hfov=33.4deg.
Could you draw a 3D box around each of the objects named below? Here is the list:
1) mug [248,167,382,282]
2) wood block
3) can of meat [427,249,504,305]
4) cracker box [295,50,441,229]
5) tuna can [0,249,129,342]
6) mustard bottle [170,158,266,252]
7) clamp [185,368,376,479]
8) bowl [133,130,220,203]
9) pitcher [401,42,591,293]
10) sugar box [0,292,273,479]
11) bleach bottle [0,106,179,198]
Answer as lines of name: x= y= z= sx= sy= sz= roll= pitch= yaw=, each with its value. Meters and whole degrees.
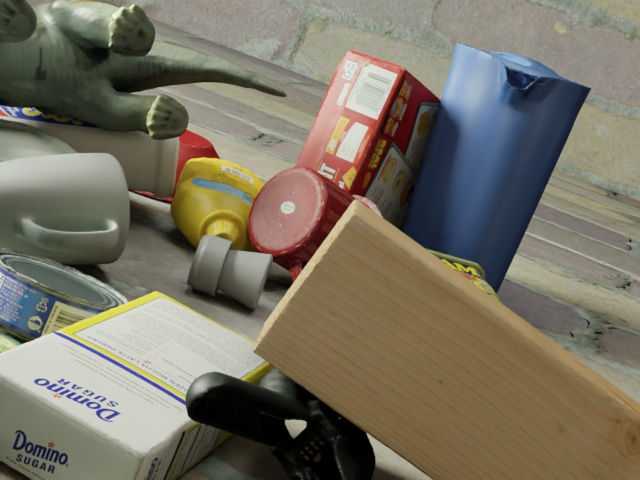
mug: x=-0.006 y=0.001 z=0.883 sx=0.093 sy=0.117 sz=0.081 roll=-15 pitch=-30 yaw=32
wood block: x=0.076 y=0.075 z=0.575 sx=0.206 sy=0.091 sz=0.090 roll=35 pitch=7 yaw=-2
can of meat: x=0.103 y=0.050 z=0.927 sx=0.102 sy=0.057 sz=0.084 roll=16 pitch=16 yaw=-12
cracker box: x=0.057 y=-0.077 z=1.058 sx=0.072 sy=0.164 sz=0.213 roll=25 pitch=3 yaw=24
tuna can: x=-0.158 y=0.037 z=0.629 sx=0.086 sy=0.034 sz=0.086 roll=24 pitch=3 yaw=-2
mustard bottle: x=-0.085 y=-0.024 z=0.954 sx=0.096 sy=0.058 sz=0.191 roll=25 pitch=12 yaw=-10
clamp: x=-0.001 y=0.111 z=0.543 sx=0.120 sy=0.039 sz=0.171 roll=57 pitch=14 yaw=10
bowl: x=-0.163 y=-0.087 z=1.109 sx=0.162 sy=0.055 sz=0.162 roll=18 pitch=13 yaw=-4
pitcher: x=0.159 y=-0.062 z=1.044 sx=0.149 sy=0.243 sz=0.145 roll=9 pitch=17 yaw=-38
sugar box: x=-0.095 y=0.079 z=0.554 sx=0.093 sy=0.048 sz=0.176 roll=27 pitch=17 yaw=14
bleach bottle: x=-0.253 y=-0.091 z=0.938 sx=0.250 sy=0.068 sz=0.102 roll=4 pitch=30 yaw=-13
